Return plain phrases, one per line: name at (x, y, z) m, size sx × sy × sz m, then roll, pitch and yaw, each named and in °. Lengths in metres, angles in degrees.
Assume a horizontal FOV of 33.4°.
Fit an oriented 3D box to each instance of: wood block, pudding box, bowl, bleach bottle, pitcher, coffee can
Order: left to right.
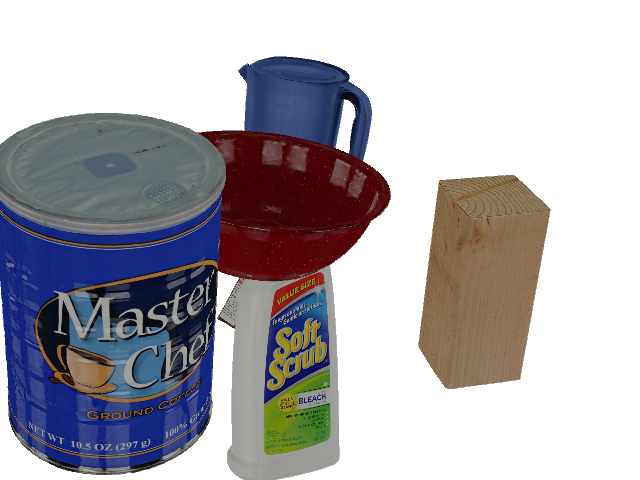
coffee can at (-0.099, 0.024, 0.507) m, size 0.103 × 0.140 × 0.103 m, roll 5°, pitch 31°, yaw -3°
pudding box at (-0.068, 0.047, 1.259) m, size 0.039 × 0.090 × 0.113 m, roll 31°, pitch 28°, yaw 5°
bowl at (-0.037, -0.018, 0.695) m, size 0.162 × 0.055 × 0.162 m, roll 7°, pitch 25°, yaw -3°
bleach bottle at (-0.036, 0.078, 0.937) m, size 0.102 × 0.251 × 0.068 m, roll -7°, pitch 12°, yaw -25°
pitcher at (-0.032, -0.111, 1.399) m, size 0.144 × 0.243 × 0.149 m, roll -2°, pitch 24°, yaw -22°
wood block at (0.169, 0.044, 1.131) m, size 0.090 × 0.206 × 0.090 m, roll -5°, pitch 29°, yaw -16°
